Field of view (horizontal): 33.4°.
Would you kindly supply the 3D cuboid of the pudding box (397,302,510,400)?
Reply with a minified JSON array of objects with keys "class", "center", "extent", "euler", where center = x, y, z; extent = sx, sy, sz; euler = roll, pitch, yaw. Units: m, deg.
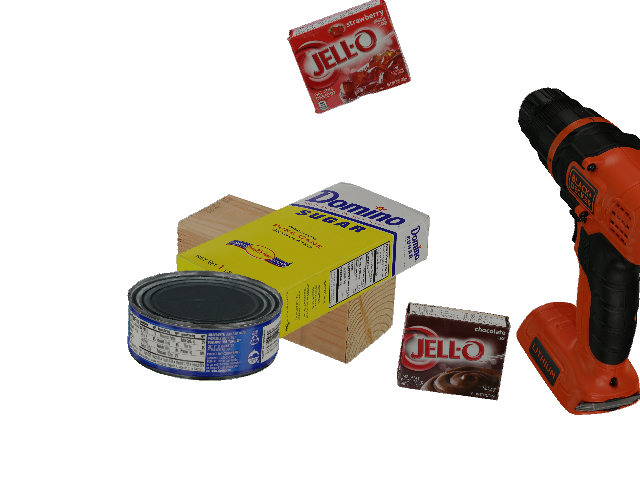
[{"class":"pudding box","center":[0.144,0.120,1.164],"extent":[0.113,0.090,0.039],"euler":[6,23,3]}]

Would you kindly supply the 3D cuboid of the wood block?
[{"class":"wood block","center":[-0.036,0.035,1.069],"extent":[0.206,0.091,0.090],"euler":[19,32,29]}]

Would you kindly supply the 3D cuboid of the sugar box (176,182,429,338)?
[{"class":"sugar box","center":[-0.009,0.011,0.785],"extent":[0.093,0.048,0.175],"euler":[24,39,36]}]

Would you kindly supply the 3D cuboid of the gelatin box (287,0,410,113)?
[{"class":"gelatin box","center":[0.025,-0.159,0.923],"extent":[0.089,0.073,0.030],"euler":[-18,24,10]}]

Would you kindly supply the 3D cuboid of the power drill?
[{"class":"power drill","center":[0.176,0.008,0.721],"extent":[0.057,0.188,0.184],"euler":[-9,34,-11]}]

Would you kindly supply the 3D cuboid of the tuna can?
[{"class":"tuna can","center":[-0.064,0.046,0.595],"extent":[0.086,0.034,0.086],"euler":[4,17,-2]}]
